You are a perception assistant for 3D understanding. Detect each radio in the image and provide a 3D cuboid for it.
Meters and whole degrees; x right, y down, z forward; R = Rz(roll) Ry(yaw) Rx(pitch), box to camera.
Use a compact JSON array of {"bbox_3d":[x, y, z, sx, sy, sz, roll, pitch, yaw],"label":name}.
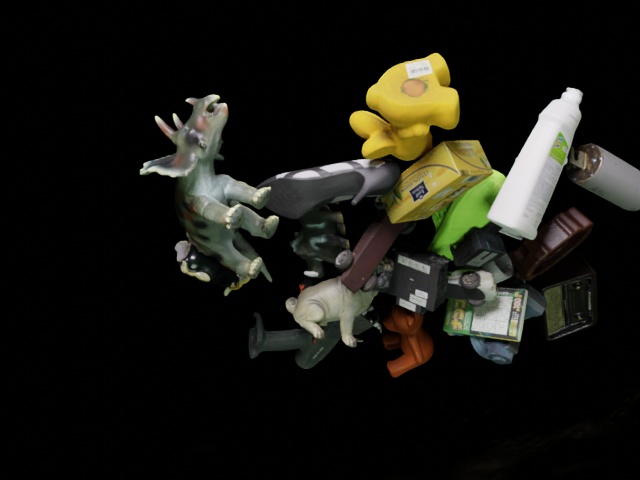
[{"bbox_3d":[0.576,0.137,1.267,0.131,0.073,0.229,-20,135,9],"label":"radio"}]

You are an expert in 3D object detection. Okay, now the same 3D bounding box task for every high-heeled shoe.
[{"bbox_3d":[0.010,-0.104,0.923,0.249,0.145,0.086,8,129,30],"label":"high-heeled shoe"}]

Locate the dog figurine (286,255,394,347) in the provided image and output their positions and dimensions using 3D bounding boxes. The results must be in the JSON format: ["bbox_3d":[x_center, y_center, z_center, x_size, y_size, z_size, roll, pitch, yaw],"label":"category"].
[{"bbox_3d":[0.040,0.092,1.065,0.172,0.121,0.190,16,109,-18],"label":"dog figurine"}]

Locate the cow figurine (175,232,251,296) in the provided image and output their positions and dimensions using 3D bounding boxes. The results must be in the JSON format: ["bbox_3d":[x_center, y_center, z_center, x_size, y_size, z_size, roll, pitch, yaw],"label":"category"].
[{"bbox_3d":[-0.192,0.055,1.013,0.068,0.098,0.167,-43,127,19],"label":"cow figurine"}]

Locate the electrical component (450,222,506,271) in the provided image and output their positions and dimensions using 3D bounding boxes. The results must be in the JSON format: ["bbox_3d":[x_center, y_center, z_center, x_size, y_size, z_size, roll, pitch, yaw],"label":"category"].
[{"bbox_3d":[0.317,0.008,1.028,0.075,0.048,0.119,13,143,-32],"label":"electrical component"}]

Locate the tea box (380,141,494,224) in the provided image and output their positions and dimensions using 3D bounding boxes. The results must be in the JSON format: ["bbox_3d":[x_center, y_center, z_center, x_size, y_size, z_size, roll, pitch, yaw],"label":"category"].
[{"bbox_3d":[0.193,-0.096,0.910,0.098,0.068,0.169,-8,161,-40],"label":"tea box"}]

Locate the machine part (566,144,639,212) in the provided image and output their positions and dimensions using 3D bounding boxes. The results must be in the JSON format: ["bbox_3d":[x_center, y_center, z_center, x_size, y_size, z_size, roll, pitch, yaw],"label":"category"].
[{"bbox_3d":[0.548,-0.115,1.011,0.243,0.079,0.079,18,128,-28],"label":"machine part"}]

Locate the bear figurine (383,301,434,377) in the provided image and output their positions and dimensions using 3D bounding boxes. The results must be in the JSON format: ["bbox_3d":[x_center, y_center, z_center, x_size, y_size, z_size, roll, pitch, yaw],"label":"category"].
[{"bbox_3d":[0.187,0.210,1.229,0.132,0.120,0.195,-21,133,14],"label":"bear figurine"}]

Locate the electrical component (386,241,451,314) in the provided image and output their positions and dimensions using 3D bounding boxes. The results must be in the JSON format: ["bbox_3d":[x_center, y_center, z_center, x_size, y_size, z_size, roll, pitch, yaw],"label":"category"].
[{"bbox_3d":[0.196,0.082,1.086,0.058,0.115,0.134,-27,131,-44],"label":"electrical component"}]

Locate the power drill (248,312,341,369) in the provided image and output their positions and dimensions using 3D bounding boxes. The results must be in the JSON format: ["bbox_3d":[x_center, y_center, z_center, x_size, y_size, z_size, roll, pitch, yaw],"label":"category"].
[{"bbox_3d":[-0.052,0.206,1.212,0.207,0.086,0.231,1,137,-23],"label":"power drill"}]

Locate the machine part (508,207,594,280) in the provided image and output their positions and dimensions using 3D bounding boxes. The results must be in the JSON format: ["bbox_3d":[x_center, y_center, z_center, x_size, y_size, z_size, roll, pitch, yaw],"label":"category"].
[{"bbox_3d":[0.466,0.008,1.086,0.179,0.056,0.179,-28,154,-15],"label":"machine part"}]

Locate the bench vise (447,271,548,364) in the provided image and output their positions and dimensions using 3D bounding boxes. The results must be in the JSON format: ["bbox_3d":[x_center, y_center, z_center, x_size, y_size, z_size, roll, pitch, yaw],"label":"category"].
[{"bbox_3d":[0.385,0.176,1.223,0.129,0.223,0.241,24,156,-24],"label":"bench vise"}]

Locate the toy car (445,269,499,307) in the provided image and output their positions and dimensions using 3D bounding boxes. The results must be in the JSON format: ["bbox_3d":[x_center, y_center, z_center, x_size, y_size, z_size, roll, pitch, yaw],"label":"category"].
[{"bbox_3d":[0.270,0.093,1.127,0.202,0.056,0.073,3,139,38],"label":"toy car"}]

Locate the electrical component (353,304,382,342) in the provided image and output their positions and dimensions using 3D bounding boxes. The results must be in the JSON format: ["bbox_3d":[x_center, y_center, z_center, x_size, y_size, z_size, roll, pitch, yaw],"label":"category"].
[{"bbox_3d":[0.096,0.196,1.247,0.102,0.045,0.078,-28,134,16],"label":"electrical component"}]

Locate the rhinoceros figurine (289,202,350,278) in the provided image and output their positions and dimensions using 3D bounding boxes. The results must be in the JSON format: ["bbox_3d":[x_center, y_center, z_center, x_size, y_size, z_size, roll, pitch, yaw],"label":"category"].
[{"bbox_3d":[-0.002,-0.003,1.011,0.112,0.073,0.190,-10,135,-4],"label":"rhinoceros figurine"}]

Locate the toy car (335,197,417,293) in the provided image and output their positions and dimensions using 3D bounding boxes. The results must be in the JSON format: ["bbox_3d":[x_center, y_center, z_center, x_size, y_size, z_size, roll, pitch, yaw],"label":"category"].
[{"bbox_3d":[0.100,0.004,0.988,0.089,0.053,0.202,43,75,-31],"label":"toy car"}]

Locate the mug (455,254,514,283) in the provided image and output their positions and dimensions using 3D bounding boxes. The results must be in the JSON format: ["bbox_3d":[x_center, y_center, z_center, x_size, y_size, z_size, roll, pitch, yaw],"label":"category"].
[{"bbox_3d":[0.336,0.062,1.141,0.109,0.081,0.107,18,139,-34],"label":"mug"}]

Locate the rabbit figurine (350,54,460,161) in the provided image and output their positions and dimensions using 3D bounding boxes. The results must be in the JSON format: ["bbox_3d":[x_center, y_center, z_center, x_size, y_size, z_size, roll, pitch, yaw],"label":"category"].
[{"bbox_3d":[0.136,-0.178,0.844,0.162,0.122,0.173,-21,154,1],"label":"rabbit figurine"}]

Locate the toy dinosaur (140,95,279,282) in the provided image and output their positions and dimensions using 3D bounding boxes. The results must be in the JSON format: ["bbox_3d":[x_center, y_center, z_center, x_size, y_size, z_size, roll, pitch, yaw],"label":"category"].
[{"bbox_3d":[-0.180,-0.046,0.903,0.192,0.131,0.404,27,149,16],"label":"toy dinosaur"}]
